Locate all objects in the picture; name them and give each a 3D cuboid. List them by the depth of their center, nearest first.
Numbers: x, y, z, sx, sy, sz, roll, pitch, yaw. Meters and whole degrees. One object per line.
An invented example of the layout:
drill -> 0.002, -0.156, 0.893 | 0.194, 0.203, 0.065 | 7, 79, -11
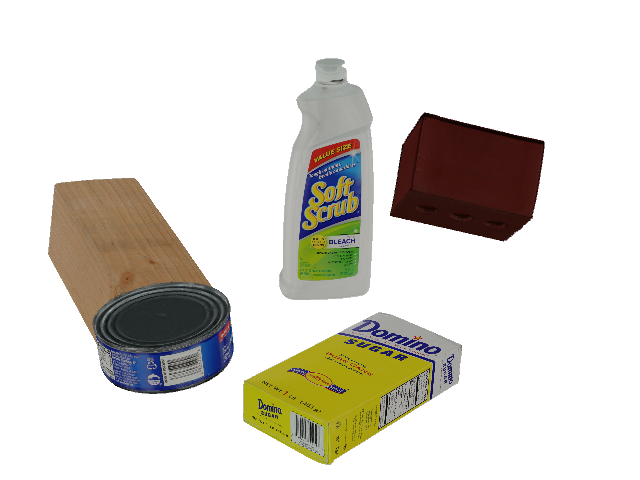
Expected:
foam brick -> 0.088, -0.037, 0.649 | 0.078, 0.051, 0.053 | 12, -19, -6
tuna can -> -0.097, 0.060, 0.670 | 0.086, 0.034, 0.086 | -4, 25, 1
sugar box -> 0.030, 0.116, 0.884 | 0.093, 0.048, 0.175 | 21, 32, 36
wood block -> -0.187, 0.031, 1.034 | 0.090, 0.091, 0.206 | -6, 36, -31
bleach bottle -> 0.004, -0.063, 1.112 | 0.102, 0.251, 0.068 | -2, 24, -2
